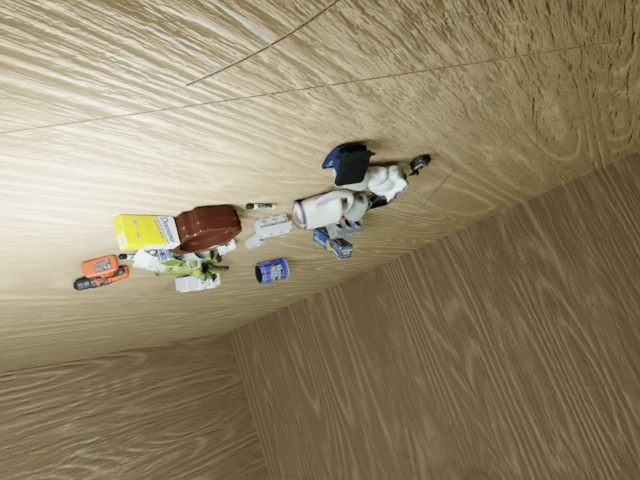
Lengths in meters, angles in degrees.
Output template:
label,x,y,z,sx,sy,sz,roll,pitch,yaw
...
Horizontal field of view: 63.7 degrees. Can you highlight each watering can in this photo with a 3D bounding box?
label,x,y,z,sx,sy,sz,roll,pitch,yaw
watering can,0.006,-0.093,1.848,0.225,0.105,0.342,-16,165,-10

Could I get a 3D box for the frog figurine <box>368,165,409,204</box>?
label,x,y,z,sx,sy,sz,roll,pitch,yaw
frog figurine,0.207,-0.212,1.743,0.158,0.125,0.136,29,152,-22

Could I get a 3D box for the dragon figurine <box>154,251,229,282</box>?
label,x,y,z,sx,sy,sz,roll,pitch,yaw
dragon figurine,-0.514,0.109,1.997,0.243,0.123,0.407,-2,171,5
